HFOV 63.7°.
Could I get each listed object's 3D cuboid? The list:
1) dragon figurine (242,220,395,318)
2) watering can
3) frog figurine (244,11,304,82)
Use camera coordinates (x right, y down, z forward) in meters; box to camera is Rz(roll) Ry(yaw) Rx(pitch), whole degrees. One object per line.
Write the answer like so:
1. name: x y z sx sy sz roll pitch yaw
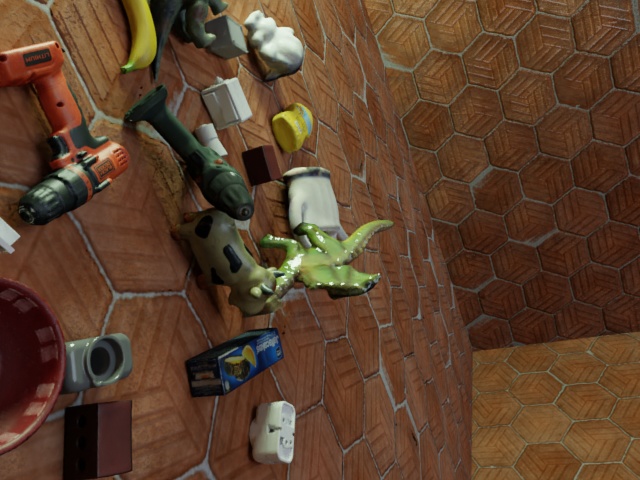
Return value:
1. dragon figurine: 0.029 0.053 1.026 0.246 0.413 0.120 42 -35 54
2. watering can: 0.004 -0.064 1.269 0.347 0.103 0.226 4 73 -67
3. frog figurine: -0.107 -0.474 1.233 0.140 0.123 0.156 -54 142 -37
